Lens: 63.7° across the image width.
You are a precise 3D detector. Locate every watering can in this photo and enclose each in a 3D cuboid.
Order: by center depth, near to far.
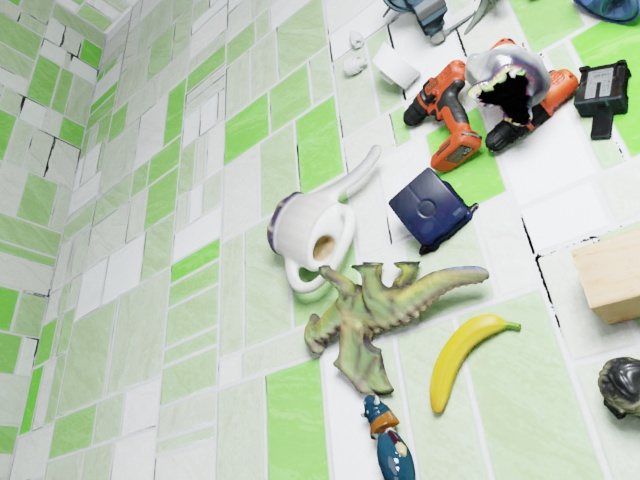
[{"bbox_3d":[0.003,-0.056,1.122,0.226,0.103,0.349,19,83,47],"label":"watering can"}]

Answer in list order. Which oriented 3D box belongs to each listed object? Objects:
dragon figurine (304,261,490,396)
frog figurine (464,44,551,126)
[{"bbox_3d":[0.109,0.158,0.938,0.409,0.122,0.244,-1,85,45],"label":"dragon figurine"},{"bbox_3d":[0.313,-0.283,0.872,0.137,0.119,0.163,10,43,4],"label":"frog figurine"}]
